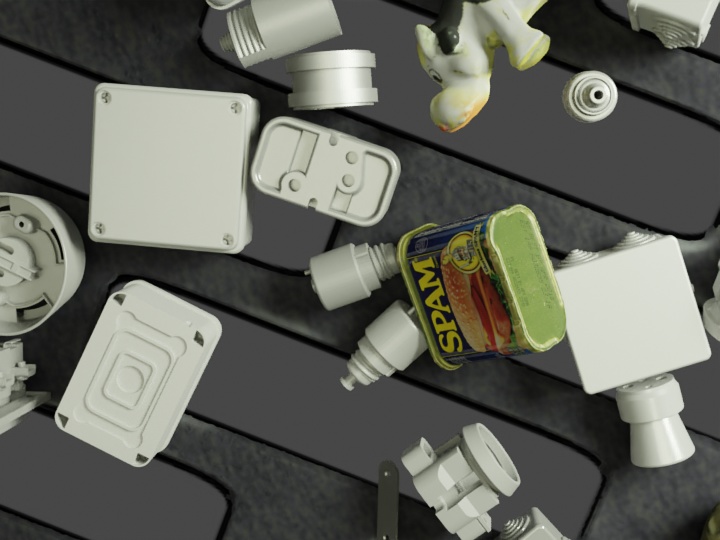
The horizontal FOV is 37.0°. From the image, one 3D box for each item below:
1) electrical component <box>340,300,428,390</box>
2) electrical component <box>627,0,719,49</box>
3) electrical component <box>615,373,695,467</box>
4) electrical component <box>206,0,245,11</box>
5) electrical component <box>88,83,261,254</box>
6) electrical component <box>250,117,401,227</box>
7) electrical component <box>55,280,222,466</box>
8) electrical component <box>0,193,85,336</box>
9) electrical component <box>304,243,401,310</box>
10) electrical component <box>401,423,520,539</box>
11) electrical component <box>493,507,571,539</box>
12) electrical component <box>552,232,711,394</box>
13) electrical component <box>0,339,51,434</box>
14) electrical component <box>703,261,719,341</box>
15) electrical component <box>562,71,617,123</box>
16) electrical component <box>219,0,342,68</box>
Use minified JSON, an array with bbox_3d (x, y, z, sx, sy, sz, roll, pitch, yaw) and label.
[{"bbox_3d":[0.018,0.056,0.765,0.078,0.040,0.040,-43,93,11],"label":"electrical component"},{"bbox_3d":[0.213,-0.194,0.689,0.048,0.100,0.099,24,99,14],"label":"electrical component"},{"bbox_3d":[0.207,0.105,0.755,0.045,0.045,0.055,-15,96,6],"label":"electrical component"},{"bbox_3d":[-0.093,-0.242,0.726,0.078,0.057,0.113,-27,94,6],"label":"electrical component"},{"bbox_3d":[-0.129,-0.071,0.752,0.109,0.056,0.108,5,98,4],"label":"electrical component"},{"bbox_3d":[-0.022,-0.069,0.742,0.095,0.059,0.053,19,99,2],"label":"electrical component"},{"bbox_3d":[-0.157,0.072,0.773,0.078,0.057,0.113,27,99,0],"label":"electrical component"},{"bbox_3d":[-0.246,-0.006,0.765,0.099,0.064,0.099,1,98,4],"label":"electrical component"},{"bbox_3d":[0.000,0.000,0.759,0.078,0.040,0.040,-20,96,7],"label":"electrical component"},{"bbox_3d":[0.076,0.146,0.765,0.057,0.058,0.078,-37,93,11],"label":"electrical component"},{"bbox_3d":[0.124,0.233,0.776,0.100,0.048,0.099,-42,93,8],"label":"electrical component"},{"bbox_3d":[0.183,0.028,0.745,0.100,0.048,0.099,-18,96,7],"label":"electrical component"},{"bbox_3d":[-0.277,0.086,0.751,0.079,0.121,0.063,1,95,5],"label":"electrical component"},{"bbox_3d":[0.267,0.019,0.727,0.058,0.078,0.057,13,119,2],"label":"electrical component"},{"bbox_3d":[0.156,-0.116,0.721,0.035,0.061,0.035,1,98,4],"label":"electrical component"},{"bbox_3d":[-0.058,-0.168,0.740,0.081,0.043,0.043,-19,96,7],"label":"electrical component"}]
